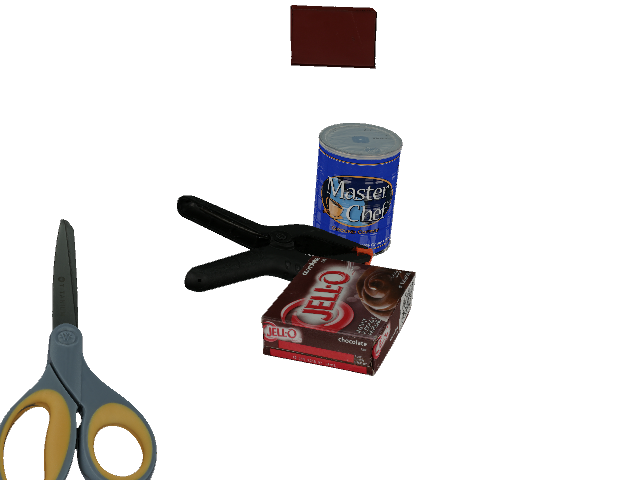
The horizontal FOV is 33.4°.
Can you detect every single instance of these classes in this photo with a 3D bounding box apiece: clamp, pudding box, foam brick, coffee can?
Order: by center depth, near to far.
[{"bbox_3d":[0.016,0.056,0.825,0.090,0.039,0.113,10,25,17],"label":"pudding box"},{"bbox_3d":[0.011,-0.185,0.968,0.078,0.051,0.053,2,16,-1],"label":"foam brick"},{"bbox_3d":[-0.048,0.016,1.091,0.210,0.036,0.164,11,29,-9],"label":"clamp"},{"bbox_3d":[0.044,-0.063,1.334,0.103,0.140,0.103,4,28,-2],"label":"coffee can"}]

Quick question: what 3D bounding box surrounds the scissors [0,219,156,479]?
[{"bbox_3d":[-0.131,0.070,0.621,0.096,0.201,0.016,15,-44,-7],"label":"scissors"}]
